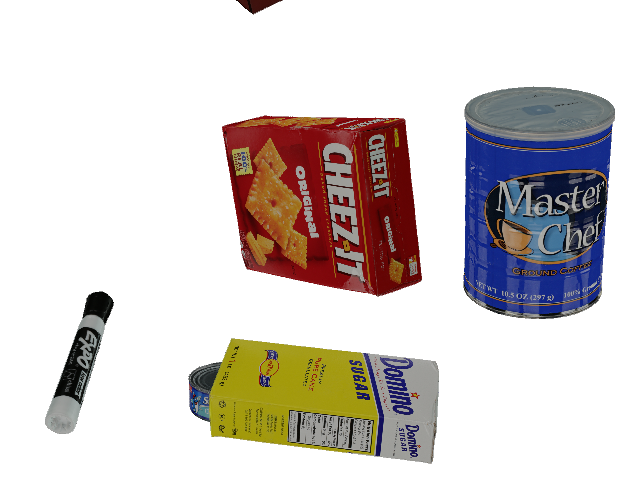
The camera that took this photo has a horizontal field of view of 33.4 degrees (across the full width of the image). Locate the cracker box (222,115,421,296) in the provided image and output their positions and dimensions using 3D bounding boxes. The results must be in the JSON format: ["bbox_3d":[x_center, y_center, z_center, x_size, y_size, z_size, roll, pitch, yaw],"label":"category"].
[{"bbox_3d":[-0.003,-0.041,1.085,0.071,0.164,0.214,-19,18,-38],"label":"cracker box"}]

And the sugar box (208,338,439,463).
[{"bbox_3d":[0.006,0.125,0.854,0.176,0.048,0.093,3,26,6],"label":"sugar box"}]

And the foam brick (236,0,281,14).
[{"bbox_3d":[-0.045,-0.246,0.941,0.078,0.051,0.053,-30,47,-14],"label":"foam brick"}]

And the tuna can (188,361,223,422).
[{"bbox_3d":[-0.086,0.149,1.047,0.086,0.034,0.086,1,14,-1],"label":"tuna can"}]

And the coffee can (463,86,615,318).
[{"bbox_3d":[0.155,-0.029,0.769,0.103,0.140,0.103,-3,25,1],"label":"coffee can"}]

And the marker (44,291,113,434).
[{"bbox_3d":[-0.155,0.075,0.695,0.020,0.020,0.121,0,37,4],"label":"marker"}]
